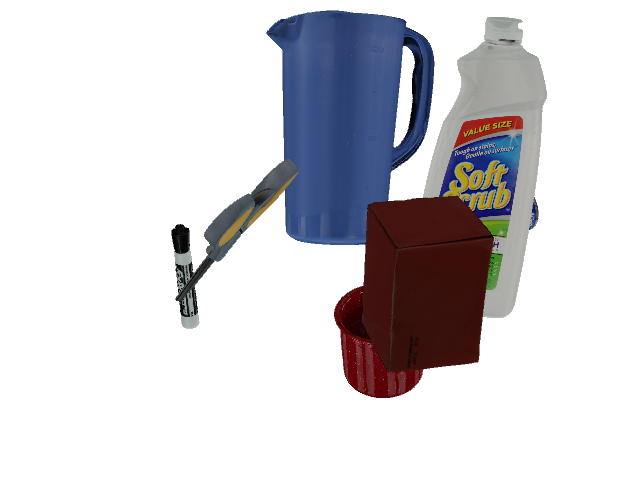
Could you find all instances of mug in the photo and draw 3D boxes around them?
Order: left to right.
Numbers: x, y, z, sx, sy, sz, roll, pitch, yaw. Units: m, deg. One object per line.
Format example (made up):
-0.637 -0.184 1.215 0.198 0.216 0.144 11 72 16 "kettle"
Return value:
0.071 0.097 1.070 0.117 0.081 0.093 -27 42 -28 "mug"

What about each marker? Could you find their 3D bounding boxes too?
-0.141 0.037 1.110 0.020 0.121 0.020 -2 31 1 "marker"

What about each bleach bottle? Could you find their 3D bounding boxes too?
0.134 -0.064 0.913 0.103 0.251 0.068 9 18 14 "bleach bottle"

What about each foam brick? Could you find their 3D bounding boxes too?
0.054 0.022 0.559 0.053 0.078 0.051 -5 31 -13 "foam brick"

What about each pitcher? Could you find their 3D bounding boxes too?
0.030 -0.121 1.142 0.149 0.243 0.144 5 7 22 "pitcher"

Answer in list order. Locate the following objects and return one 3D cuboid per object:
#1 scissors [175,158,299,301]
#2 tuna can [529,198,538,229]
-0.086 0.008 0.843 0.202 0.016 0.096 -46 -5 34 "scissors"
0.205 -0.041 1.217 0.033 0.086 0.086 -33 15 -24 "tuna can"
